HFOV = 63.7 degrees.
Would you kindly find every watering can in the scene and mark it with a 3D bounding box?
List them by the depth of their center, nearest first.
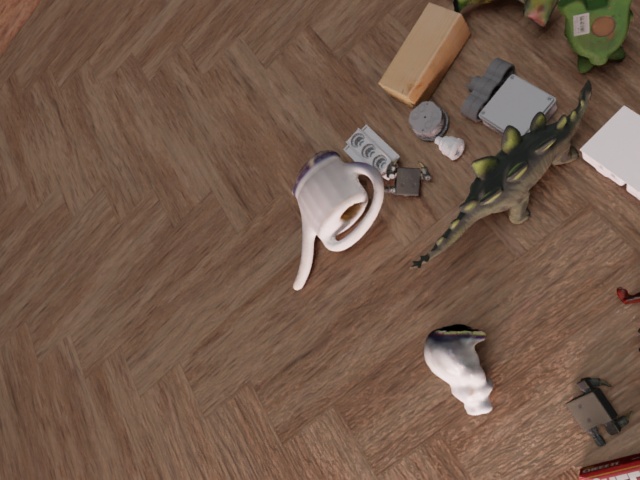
[{"bbox_3d":[0.004,-0.060,1.197,0.342,0.104,0.228,-47,58,25],"label":"watering can"}]

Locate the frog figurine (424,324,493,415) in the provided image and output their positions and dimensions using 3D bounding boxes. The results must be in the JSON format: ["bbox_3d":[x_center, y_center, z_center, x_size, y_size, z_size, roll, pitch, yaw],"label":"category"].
[{"bbox_3d":[0.260,0.247,0.973,0.137,0.123,0.160,-8,82,62],"label":"frog figurine"}]

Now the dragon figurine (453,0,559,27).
[{"bbox_3d":[0.399,-0.596,1.118,0.242,0.119,0.420,-9,56,7],"label":"dragon figurine"}]
